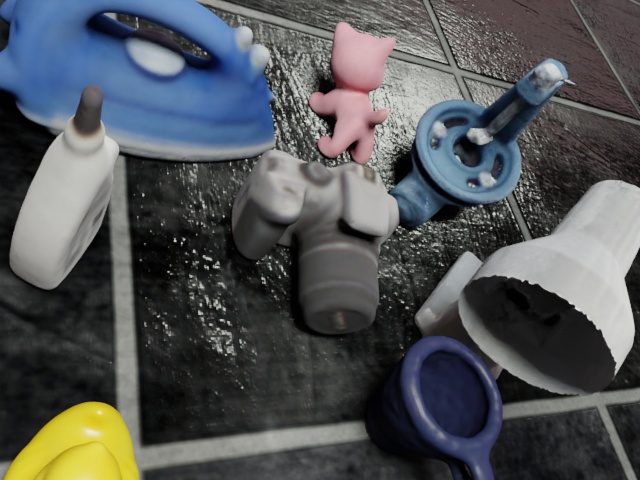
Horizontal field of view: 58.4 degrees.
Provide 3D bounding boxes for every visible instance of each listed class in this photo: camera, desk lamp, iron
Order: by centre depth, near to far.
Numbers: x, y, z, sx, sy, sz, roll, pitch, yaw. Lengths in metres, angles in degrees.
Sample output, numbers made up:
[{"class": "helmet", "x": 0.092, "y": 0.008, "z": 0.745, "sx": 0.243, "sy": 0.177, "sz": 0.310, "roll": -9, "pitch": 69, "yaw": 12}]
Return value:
[{"class": "iron", "x": -0.132, "y": -0.154, "z": 0.484, "sx": 0.259, "sy": 0.141, "sz": 0.118, "roll": 11, "pitch": 55, "yaw": -26}, {"class": "camera", "x": 0.005, "y": 0.002, "z": 0.492, "sx": 0.143, "sy": 0.100, "sz": 0.137, "roll": 16, "pitch": 53, "yaw": -23}, {"class": "desk lamp", "x": 0.179, "y": 0.046, "z": 0.495, "sx": 0.118, "sy": 0.213, "sz": 0.204, "roll": 44, "pitch": 47, "yaw": 2}]

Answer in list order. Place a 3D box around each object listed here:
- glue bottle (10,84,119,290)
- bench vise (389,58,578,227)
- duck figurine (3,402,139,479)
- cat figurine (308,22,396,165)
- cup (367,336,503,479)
[{"class": "glue bottle", "x": -0.157, "y": -0.037, "z": 0.366, "sx": 0.037, "sy": 0.173, "sz": 0.078, "roll": 31, "pitch": 48, "yaw": -11}, {"class": "bench vise", "x": 0.176, "y": -0.125, "z": 0.606, "sx": 0.121, "sy": 0.219, "sz": 0.207, "roll": 35, "pitch": 47, "yaw": -7}, {"class": "duck figurine", "x": -0.135, "y": 0.138, "z": 0.320, "sx": 0.078, "sy": 0.086, "sz": 0.104, "roll": 20, "pitch": 51, "yaw": -20}, {"class": "cat figurine", "x": 0.042, "y": -0.165, "z": 0.618, "sx": 0.067, "sy": 0.117, "sz": 0.127, "roll": 3, "pitch": 58, "yaw": -31}, {"class": "cup", "x": 0.085, "y": 0.146, "z": 0.448, "sx": 0.092, "sy": 0.094, "sz": 0.117, "roll": -2, "pitch": 61, "yaw": -33}]
